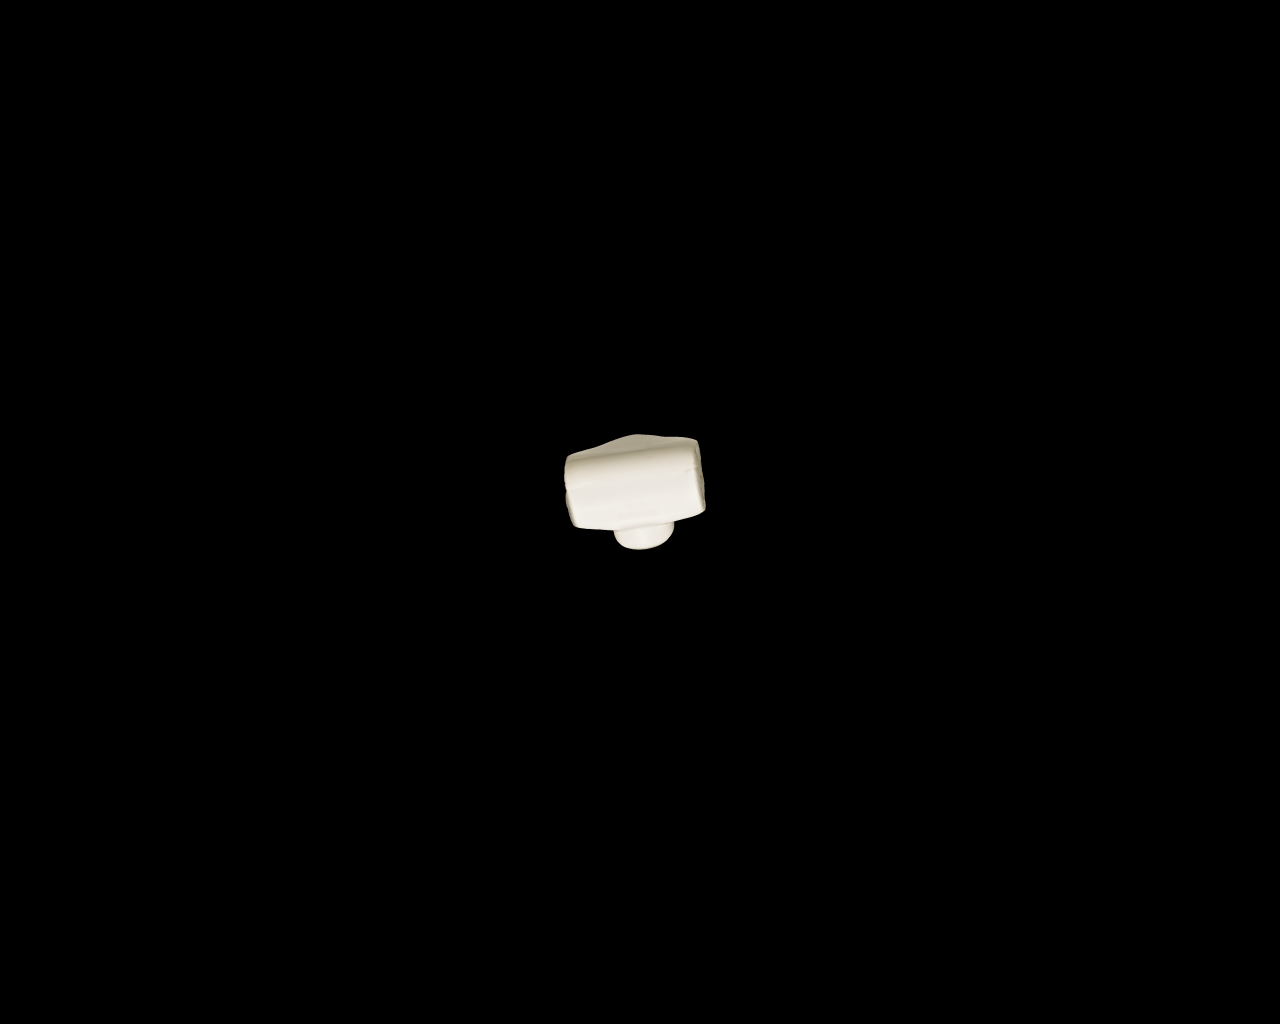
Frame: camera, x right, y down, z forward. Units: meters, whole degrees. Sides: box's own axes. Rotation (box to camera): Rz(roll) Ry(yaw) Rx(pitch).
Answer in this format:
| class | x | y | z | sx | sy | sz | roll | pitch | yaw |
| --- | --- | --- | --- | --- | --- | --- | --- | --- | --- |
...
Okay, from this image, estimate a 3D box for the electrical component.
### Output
| class | x | y | z | sx | sy | sz | roll | pitch | yaw |
| --- | --- | --- | --- | --- | --- | --- | --- | --- | --- |
| electrical component | 0.001 | -0.003 | 0.650 | 0.077 | 0.079 | 0.043 | -8 | 34 | 5 |
